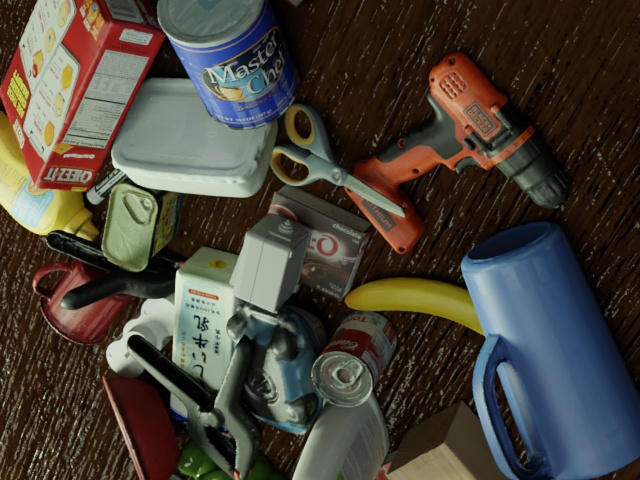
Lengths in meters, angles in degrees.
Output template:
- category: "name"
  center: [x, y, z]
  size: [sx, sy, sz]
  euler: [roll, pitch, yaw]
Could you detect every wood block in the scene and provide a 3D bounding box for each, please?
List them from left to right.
- category: "wood block"
  center: [0.182, 0.296, 1.198]
  size: [0.090, 0.090, 0.206]
  euler: [-37, 97, 31]

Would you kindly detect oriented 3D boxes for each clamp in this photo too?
- category: "clamp"
  center: [-0.230, 0.029, 1.219]
  size: [0.120, 0.171, 0.039]
  euler: [60, 136, 33]
- category: "clamp"
  center: [-0.128, 0.186, 1.204]
  size: [0.165, 0.036, 0.210]
  euler: [5, 124, 28]

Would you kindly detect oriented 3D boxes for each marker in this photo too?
- category: "marker"
  center: [-0.223, -0.079, 1.220]
  size: [0.121, 0.020, 0.020]
  euler: [-35, 98, 30]

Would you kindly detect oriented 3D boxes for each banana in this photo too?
- category: "banana"
  center: [0.123, 0.074, 1.148]
  size: [0.198, 0.037, 0.070]
  euler: [19, 117, 12]

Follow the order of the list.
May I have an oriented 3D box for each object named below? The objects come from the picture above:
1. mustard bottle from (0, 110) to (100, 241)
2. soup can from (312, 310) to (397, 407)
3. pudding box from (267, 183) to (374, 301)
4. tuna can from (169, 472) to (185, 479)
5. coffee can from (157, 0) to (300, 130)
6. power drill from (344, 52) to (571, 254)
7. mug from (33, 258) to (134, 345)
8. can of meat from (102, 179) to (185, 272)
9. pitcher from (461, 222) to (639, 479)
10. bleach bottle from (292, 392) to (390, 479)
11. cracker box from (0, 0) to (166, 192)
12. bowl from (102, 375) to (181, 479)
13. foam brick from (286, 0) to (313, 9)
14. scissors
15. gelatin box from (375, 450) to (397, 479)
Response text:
- category: "mustard bottle"
  center: [-0.336, -0.063, 1.248]
  size: [0.191, 0.058, 0.096]
  euler: [40, 123, 0]
- category: "soup can"
  center: [0.040, 0.127, 1.166]
  size: [0.069, 0.102, 0.068]
  euler: [9, 117, 17]
- category: "pudding box"
  center: [-0.008, 0.002, 1.163]
  size: [0.113, 0.039, 0.090]
  euler: [24, 120, 9]
- category: "tuna can"
  center: [-0.205, 0.345, 1.402]
  size: [0.086, 0.033, 0.086]
  euler: [9, 117, 17]
- category: "coffee can"
  center: [-0.085, -0.187, 1.030]
  size: [0.103, 0.102, 0.140]
  euler: [7, 154, 18]
- category: "power drill"
  center: [0.132, -0.068, 1.068]
  size: [0.188, 0.057, 0.184]
  euler: [-39, 93, 28]
- category: "mug"
  center: [-0.280, 0.059, 1.260]
  size: [0.117, 0.093, 0.082]
  euler: [27, 120, -29]
- category: "can of meat"
  center: [-0.194, -0.029, 1.194]
  size: [0.057, 0.083, 0.102]
  euler: [22, 120, 10]
- category: "pitcher"
  center: [0.225, 0.114, 1.066]
  size: [0.145, 0.149, 0.243]
  euler: [-20, 101, 22]
- category: "bleach bottle"
  center: [0.007, 0.264, 1.156]
  size: [0.068, 0.250, 0.102]
  euler: [-12, 109, 25]
- category: "cracker box"
  center: [-0.250, -0.181, 1.107]
  size: [0.214, 0.071, 0.164]
  euler: [-56, 46, 32]
- category: "bowl"
  center: [-0.209, 0.229, 1.288]
  size: [0.055, 0.162, 0.162]
  euler: [-20, 110, -15]
- category: "foam brick"
  center: [-0.016, -0.263, 1.021]
  size: [0.053, 0.078, 0.051]
  euler: [38, 119, 0]
- category: "scissors"
  center: [0.017, -0.085, 1.076]
  size: [0.202, 0.016, 0.096]
  euler: [15, 106, 47]
- category: "gelatin box"
  center: [0.085, 0.294, 1.269]
  size: [0.089, 0.030, 0.073]
  euler: [-29, 101, 30]
